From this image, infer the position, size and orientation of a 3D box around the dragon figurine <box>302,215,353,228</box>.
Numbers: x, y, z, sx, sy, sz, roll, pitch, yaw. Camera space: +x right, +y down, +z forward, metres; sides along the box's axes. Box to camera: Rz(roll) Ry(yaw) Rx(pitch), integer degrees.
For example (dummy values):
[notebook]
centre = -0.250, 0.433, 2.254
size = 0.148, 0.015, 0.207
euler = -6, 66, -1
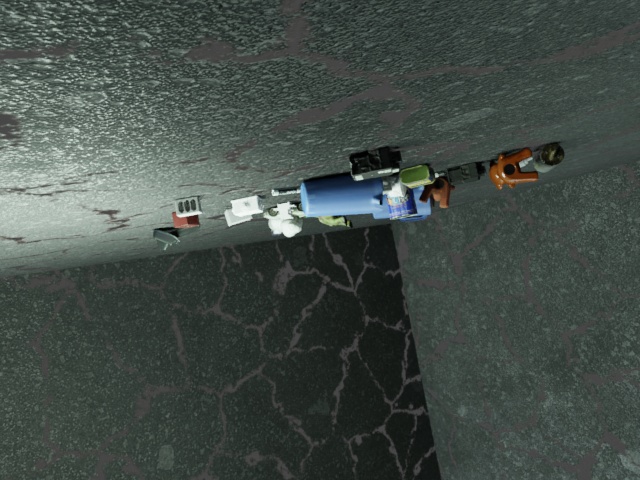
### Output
[dragon figurine]
centre = 0.007, -0.111, 2.213
size = 0.242, 0.123, 0.408
euler = -3, 171, 20

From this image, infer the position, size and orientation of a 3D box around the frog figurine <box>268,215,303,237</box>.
[frog figurine]
centre = -0.138, -0.072, 2.111
size = 0.137, 0.123, 0.158
euler = 8, 173, -12

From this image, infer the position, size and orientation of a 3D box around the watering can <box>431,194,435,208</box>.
[watering can]
centre = 0.374, -0.163, 2.310
size = 0.222, 0.104, 0.349
euler = -14, 176, 39
